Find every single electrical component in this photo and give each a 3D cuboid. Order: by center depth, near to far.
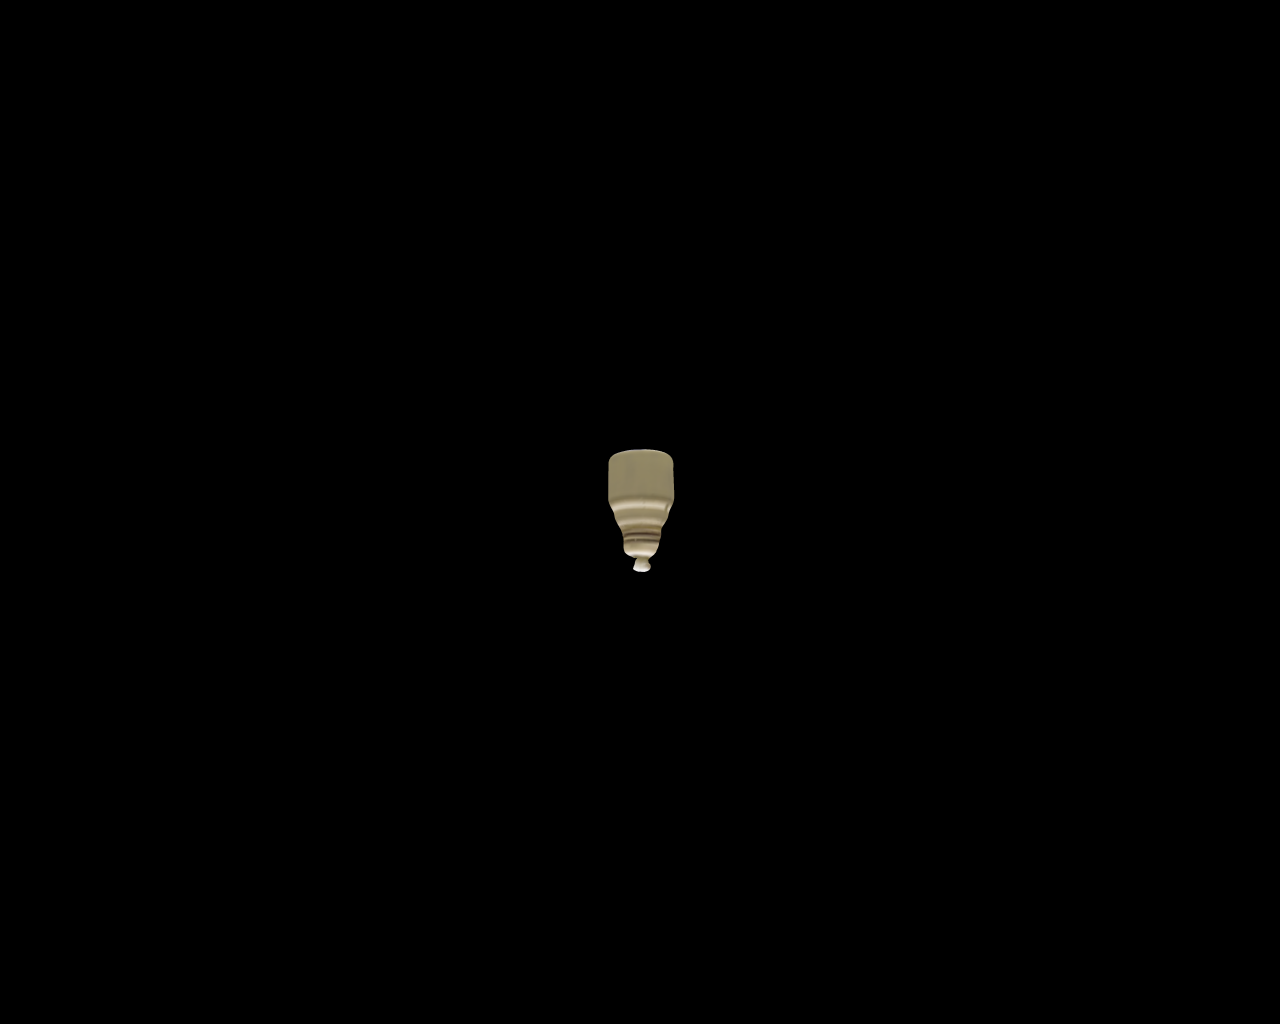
[{"bbox_3d":[0.001,-0.003,0.650,0.040,0.078,0.040,0,-11,0],"label":"electrical component"}]
